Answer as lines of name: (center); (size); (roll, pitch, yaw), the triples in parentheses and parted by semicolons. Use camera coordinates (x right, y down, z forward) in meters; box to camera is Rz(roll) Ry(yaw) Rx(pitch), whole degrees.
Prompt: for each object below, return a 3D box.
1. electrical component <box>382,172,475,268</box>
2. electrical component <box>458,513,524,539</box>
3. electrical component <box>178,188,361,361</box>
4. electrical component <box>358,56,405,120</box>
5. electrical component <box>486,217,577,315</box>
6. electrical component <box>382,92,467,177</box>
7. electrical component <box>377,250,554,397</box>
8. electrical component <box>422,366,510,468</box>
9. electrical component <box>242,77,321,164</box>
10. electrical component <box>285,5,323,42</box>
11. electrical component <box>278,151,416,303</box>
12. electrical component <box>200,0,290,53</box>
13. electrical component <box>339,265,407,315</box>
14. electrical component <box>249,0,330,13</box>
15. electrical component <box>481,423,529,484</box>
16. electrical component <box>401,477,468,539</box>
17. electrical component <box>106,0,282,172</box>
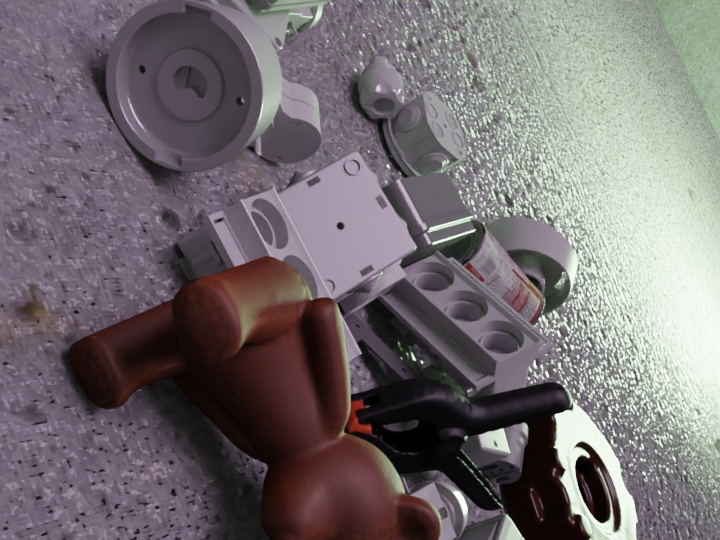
electrical component: (0.038, -0.036, 0.890); (0.057, 0.078, 0.113); (62, 28, 5)
electrical component: (0.084, 0.217, 0.765); (0.061, 0.062, 0.096); (57, 28, -11)
electrical component: (-0.060, 0.018, 0.693); (0.121, 0.063, 0.079); (62, 28, -1)
electrical component: (0.019, -0.176, 1.017); (0.043, 0.043, 0.062); (37, 36, -40)
electrical component: (0.163, -0.004, 1.059); (0.099, 0.099, 0.064); (48, 37, -26)
electrical component: (0.062, -0.127, 1.038); (0.080, 0.051, 0.080); (40, 36, -36)
electrical component: (0.080, 0.049, 0.846); (0.079, 0.063, 0.121); (-24, 48, -28)
electrical component: (0.101, 0.109, 0.874); (0.047, 0.076, 0.083); (23, 47, -51)
electrical component: (-0.082, -0.115, 0.783); (0.138, 0.052, 0.073); (33, 40, -43)
electrical component: (-0.065, -0.227, 0.919); (0.055, 0.048, 0.066); (-14, 78, -54)
electrical component: (-0.020, -0.026, 0.761); (0.100, 0.048, 0.099); (-32, 90, -21)
electrical component: (-0.098, -0.208, 0.831); (0.078, 0.057, 0.113); (44, 33, -32)
electrical component: (0.000, 0.000, 0.819); (0.047, 0.055, 0.055); (57, 28, 4)
electrical component: (-0.059, -0.257, 0.815); (0.108, 0.056, 0.109); (61, 28, -3)
electrical component: (0.121, 0.152, 0.911); (0.040, 0.040, 0.046); (46, 38, -29)
electrical component: (0.044, 0.175, 0.753); (0.055, 0.048, 0.066); (-12, 76, -54)
electrical component: (-0.103, -0.122, 0.701); (0.108, 0.108, 0.060); (60, 22, -6)
